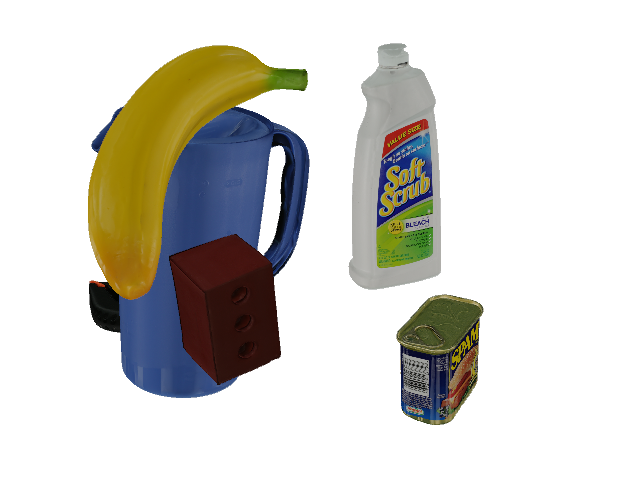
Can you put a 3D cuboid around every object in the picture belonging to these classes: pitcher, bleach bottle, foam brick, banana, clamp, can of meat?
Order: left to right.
[{"bbox_3d":[-0.175,0.082,1.102,0.210,0.036,0.164,13,20,31],"label":"clamp"},{"bbox_3d":[-0.073,-0.050,0.540,0.070,0.037,0.197,17,46,15],"label":"banana"},{"bbox_3d":[-0.104,0.006,0.920,0.149,0.243,0.144,11,23,15],"label":"pitcher"},{"bbox_3d":[-0.063,0.045,0.716,0.052,0.078,0.051,-22,35,-26],"label":"foam brick"},{"bbox_3d":[0.074,-0.079,1.121,0.102,0.251,0.068,-11,23,-14],"label":"bleach bottle"},{"bbox_3d":[0.113,0.112,1.006,0.058,0.084,0.101,11,29,26],"label":"can of meat"}]
